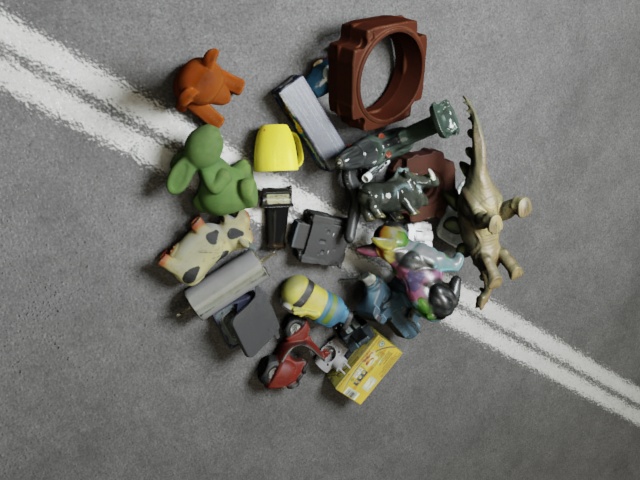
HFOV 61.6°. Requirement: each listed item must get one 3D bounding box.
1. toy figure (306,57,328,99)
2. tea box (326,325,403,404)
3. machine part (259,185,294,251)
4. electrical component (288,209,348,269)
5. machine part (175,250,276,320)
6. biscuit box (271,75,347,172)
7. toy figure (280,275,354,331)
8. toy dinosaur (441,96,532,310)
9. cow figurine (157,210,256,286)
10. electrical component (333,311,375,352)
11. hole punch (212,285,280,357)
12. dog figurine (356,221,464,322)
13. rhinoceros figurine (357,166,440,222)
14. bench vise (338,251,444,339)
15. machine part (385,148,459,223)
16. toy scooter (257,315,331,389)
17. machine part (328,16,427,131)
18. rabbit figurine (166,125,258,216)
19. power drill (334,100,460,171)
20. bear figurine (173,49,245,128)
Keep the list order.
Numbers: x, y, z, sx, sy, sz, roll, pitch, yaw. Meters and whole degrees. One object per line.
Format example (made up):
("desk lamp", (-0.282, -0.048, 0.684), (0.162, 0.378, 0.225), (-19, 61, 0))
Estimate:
("toy figure", (0.036, -0.351, 1.086), (0.154, 0.058, 0.064), (-44, 143, -5))
("tea box", (0.108, 0.305, 1.323), (0.098, 0.068, 0.169), (41, 88, -28))
("machine part", (-0.092, -0.046, 1.146), (0.084, 0.039, 0.138), (-9, 109, -28))
("electrical component", (-0.002, -0.004, 1.184), (0.134, 0.058, 0.114), (10, 101, -25))
("machine part", (-0.195, 0.092, 1.127), (0.243, 0.079, 0.079), (-34, 116, -8))
("biscuit box", (-0.016, -0.235, 1.100), (0.063, 0.059, 0.202), (-38, 116, -8))
("toy figure", (-0.007, 0.141, 1.217), (0.180, 0.082, 0.089), (23, 79, -19))
("toy dinosaur", (0.345, -0.064, 1.156), (0.105, 0.199, 0.470), (-12, 114, -21))
("cow figurine", (-0.217, 0.011, 1.088), (0.195, 0.086, 0.127), (-46, 111, -5))
("electrical component", (0.088, 0.221, 1.259), (0.075, 0.119, 0.047), (-35, 116, -11))
("hole punch", (-0.161, 0.178, 1.175), (0.116, 0.092, 0.142), (-40, 118, -37))
("dog figurine", (0.186, 0.062, 1.152), (0.219, 0.108, 0.191), (19, 66, -15))
("rhinoceros figurine", (0.167, -0.099, 1.148), (0.190, 0.073, 0.112), (-13, 87, -19))
("bench vise", (0.190, 0.109, 1.270), (0.223, 0.129, 0.240), (44, 67, -18))
("machine part", (0.236, -0.125, 1.240), (0.179, 0.056, 0.179), (-6, 108, -19))
("toy scooter", (-0.053, 0.273, 1.243), (0.135, 0.075, 0.184), (28, 92, -21))
("machine part", (0.117, -0.331, 1.068), (0.201, 0.087, 0.200), (-22, 128, -30))
("rabbit figurine", (-0.212, -0.140, 1.024), (0.159, 0.121, 0.170), (-13, 129, 5))
("power drill", (0.163, -0.201, 1.079), (0.232, 0.207, 0.086), (-27, 91, -51))
("bear figurine", (-0.191, -0.265, 0.944), (0.132, 0.196, 0.120), (30, 92, -28))
